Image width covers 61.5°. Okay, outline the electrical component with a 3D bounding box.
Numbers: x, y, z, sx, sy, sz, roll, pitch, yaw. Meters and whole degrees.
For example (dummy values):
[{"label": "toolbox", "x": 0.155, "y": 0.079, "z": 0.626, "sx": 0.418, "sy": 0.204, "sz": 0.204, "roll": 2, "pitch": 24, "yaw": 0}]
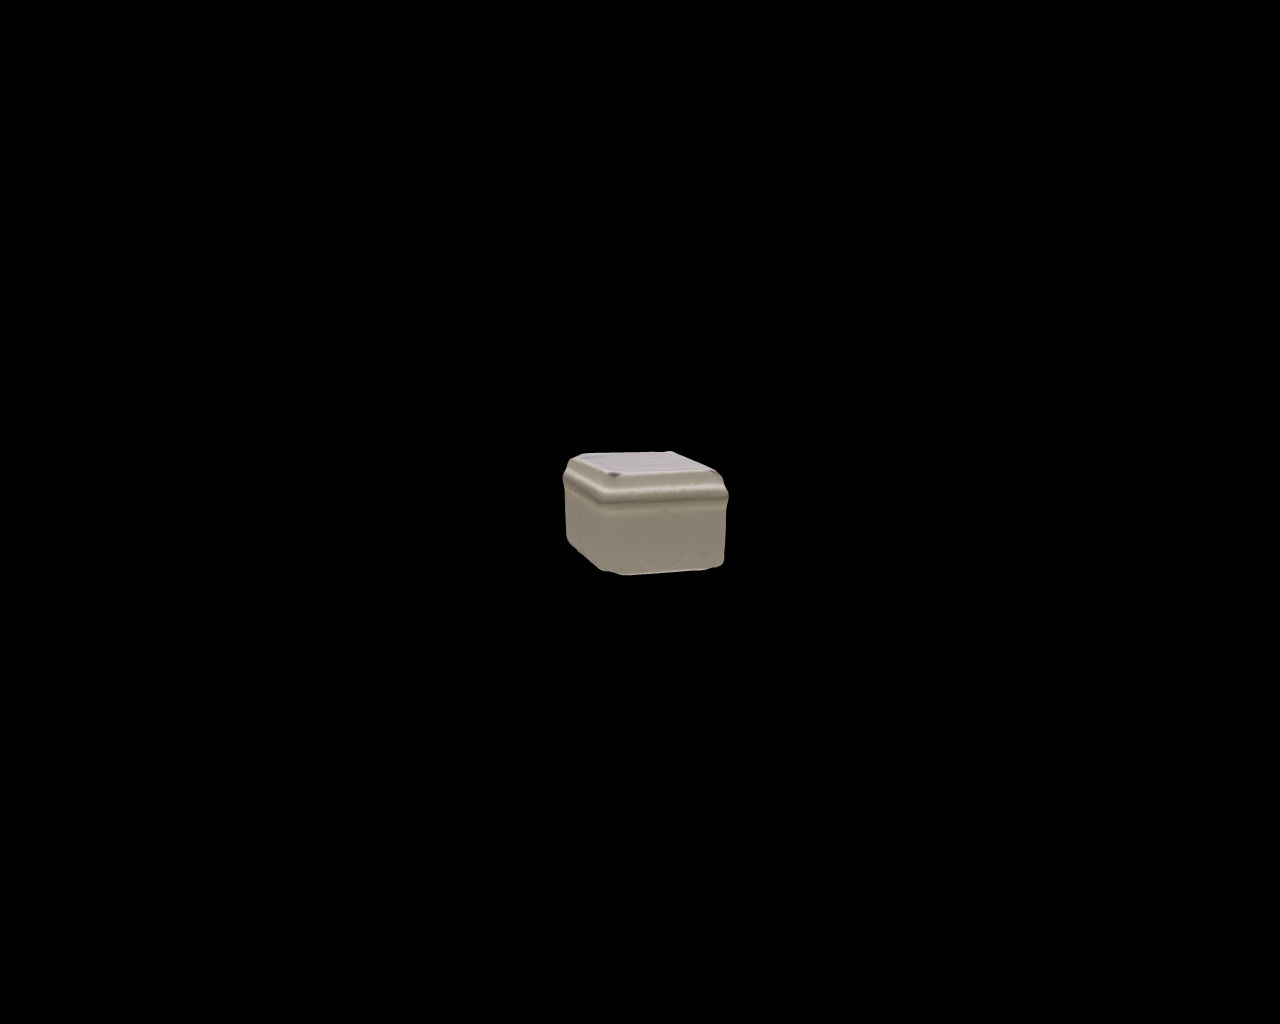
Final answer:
[{"label": "electrical component", "x": 0.001, "y": -0.003, "z": 0.650, "sx": 0.078, "sy": 0.057, "sz": 0.113, "roll": -3, "pitch": 10, "yaw": -15}]
